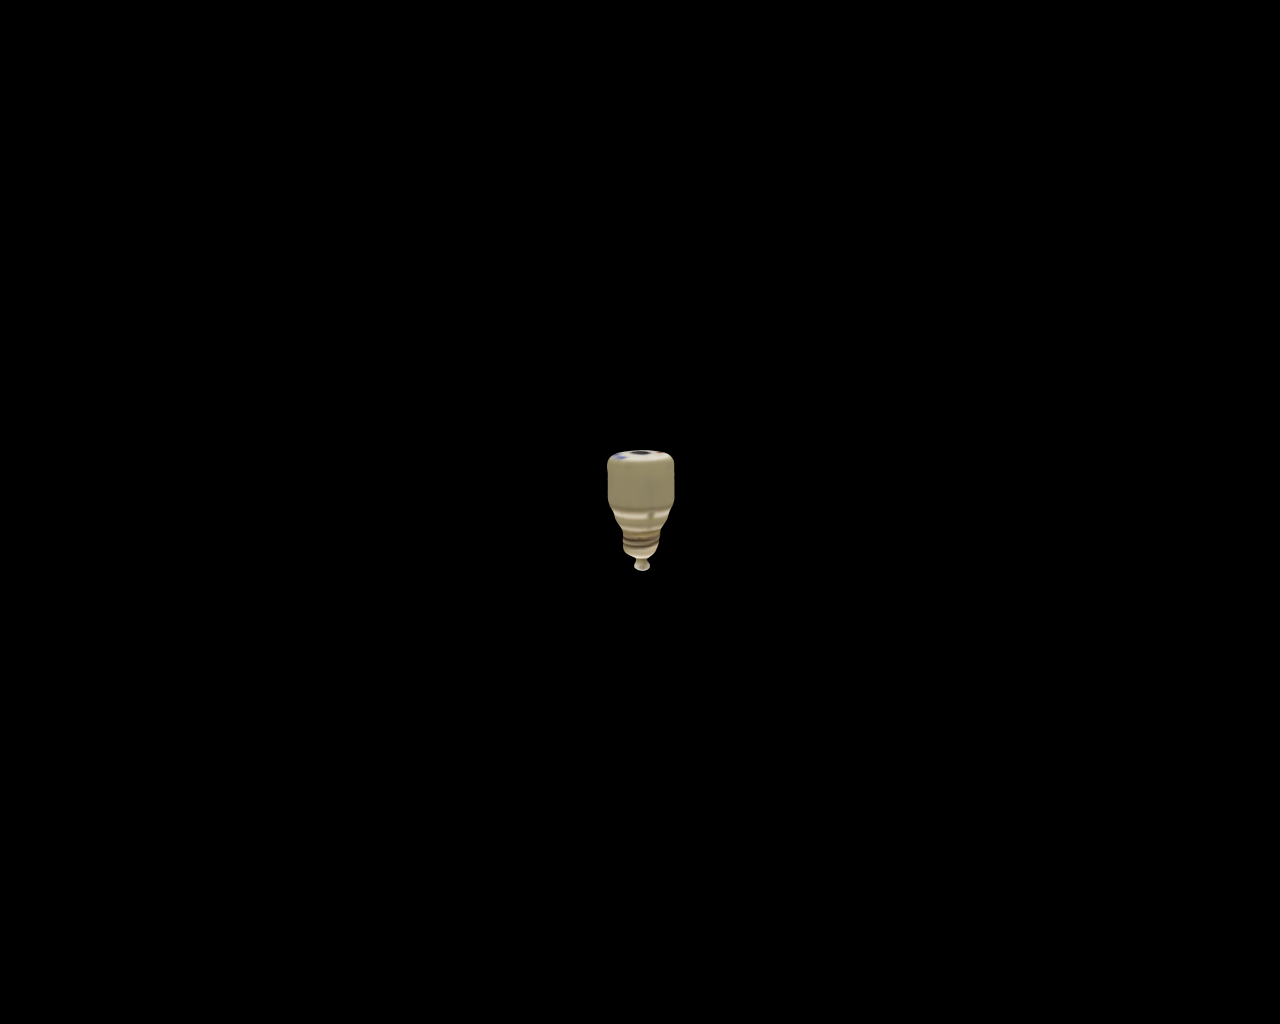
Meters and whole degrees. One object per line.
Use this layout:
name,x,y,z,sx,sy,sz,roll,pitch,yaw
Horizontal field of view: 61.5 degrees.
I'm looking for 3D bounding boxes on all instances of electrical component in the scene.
electrical component,0.001,-0.003,0.650,0.040,0.078,0.040,0,12,0
